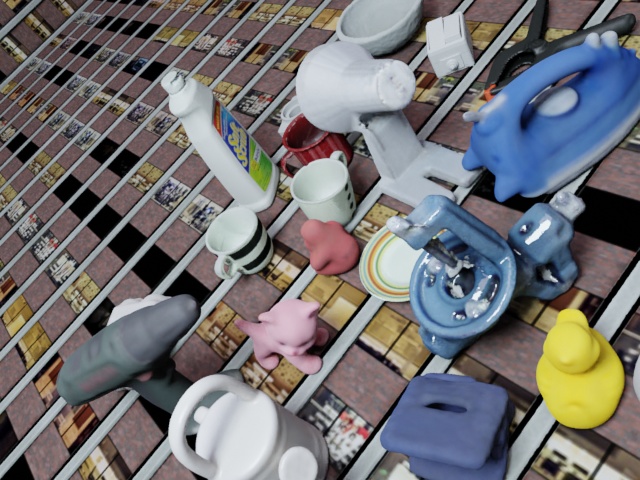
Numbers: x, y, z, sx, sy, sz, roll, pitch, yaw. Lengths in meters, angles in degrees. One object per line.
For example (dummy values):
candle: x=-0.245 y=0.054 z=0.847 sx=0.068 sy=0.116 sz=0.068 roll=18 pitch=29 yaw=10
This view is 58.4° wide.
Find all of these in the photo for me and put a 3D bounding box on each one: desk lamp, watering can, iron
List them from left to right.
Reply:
watering can: x=-0.071 y=0.204 z=0.585 sx=0.172 sy=0.195 sz=0.101 roll=-11 pitch=50 yaw=28
desk lamp: x=0.086 y=-0.159 z=0.760 sx=0.118 sy=0.214 sz=0.202 roll=-49 pitch=44 yaw=-9
iron: x=0.286 y=-0.167 z=0.681 sx=0.258 sy=0.142 sz=0.118 roll=-36 pitch=43 yaw=4

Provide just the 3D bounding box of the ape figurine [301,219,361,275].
ape figurine: x=0.007 y=0.003 z=0.771 sx=0.075 sy=0.092 sz=0.078 roll=18 pitch=67 yaw=42

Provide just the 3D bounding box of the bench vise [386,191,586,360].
bench vise: x=0.156 y=0.004 z=0.573 sx=0.207 sy=0.220 sz=0.121 roll=-49 pitch=44 yaw=-9

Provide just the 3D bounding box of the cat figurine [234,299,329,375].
cat figurine: x=-0.047 y=0.110 z=0.701 sx=0.127 sy=0.118 sz=0.067 roll=-4 pitch=54 yaw=32

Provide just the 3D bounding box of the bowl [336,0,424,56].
bowl: x=0.117 y=-0.386 z=1.026 sx=0.167 sy=0.075 sz=0.167 roll=-19 pitch=47 yaw=22

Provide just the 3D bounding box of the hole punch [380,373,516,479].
hole punch: x=0.122 y=0.175 z=0.551 sx=0.108 sy=0.091 sz=0.101 roll=-1 pitch=56 yaw=34

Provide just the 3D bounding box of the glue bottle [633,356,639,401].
glue bottle: x=0.283 y=0.088 z=0.450 sx=0.078 sy=0.174 sz=0.037 roll=-34 pitch=43 yaw=7

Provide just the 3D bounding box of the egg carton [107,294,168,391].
egg carton: x=-0.272 y=0.153 z=0.858 sx=0.107 sy=0.070 sz=0.150 roll=-12 pitch=50 yaw=27

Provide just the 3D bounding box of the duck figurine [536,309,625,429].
duck figurine: x=0.234 y=0.114 z=0.527 sx=0.077 sy=0.086 sz=0.104 roll=-6 pitch=53 yaw=31

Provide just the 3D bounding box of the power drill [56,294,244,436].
power drill: x=-0.187 y=0.158 z=0.693 sx=0.229 sy=0.209 sz=0.075 roll=-24 pitch=45 yaw=17
